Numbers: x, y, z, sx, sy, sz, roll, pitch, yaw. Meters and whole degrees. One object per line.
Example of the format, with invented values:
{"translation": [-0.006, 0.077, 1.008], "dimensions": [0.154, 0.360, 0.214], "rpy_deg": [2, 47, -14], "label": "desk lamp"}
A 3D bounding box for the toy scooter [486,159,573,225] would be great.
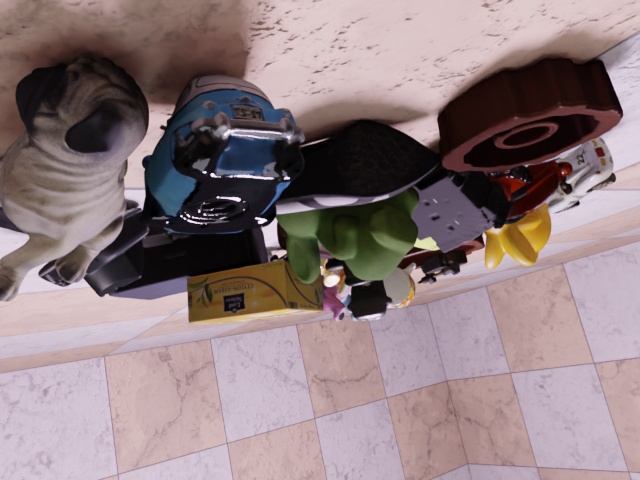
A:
{"translation": [0.271, -0.078, 0.757], "dimensions": [0.184, 0.075, 0.135], "rpy_deg": [9, 148, -37], "label": "toy scooter"}

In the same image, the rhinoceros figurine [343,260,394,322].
{"translation": [0.056, 0.022, 0.771], "dimensions": [0.073, 0.190, 0.112], "rpy_deg": [-11, 149, 7], "label": "rhinoceros figurine"}

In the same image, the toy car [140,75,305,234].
{"translation": [-0.079, -0.070, 0.410], "dimensions": [0.109, 0.103, 0.161], "rpy_deg": [-2, 159, -25], "label": "toy car"}

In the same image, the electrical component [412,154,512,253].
{"translation": [0.161, -0.048, 0.702], "dimensions": [0.058, 0.115, 0.134], "rpy_deg": [-53, -169, -35], "label": "electrical component"}

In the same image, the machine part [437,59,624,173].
{"translation": [0.212, -0.124, 0.562], "dimensions": [0.179, 0.056, 0.179], "rpy_deg": [-10, 168, -2], "label": "machine part"}

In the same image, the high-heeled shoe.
{"translation": [-0.007, -0.061, 0.578], "dimensions": [0.249, 0.086, 0.145], "rpy_deg": [-1, 166, -23], "label": "high-heeled shoe"}

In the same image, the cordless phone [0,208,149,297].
{"translation": [-0.306, 0.001, 0.611], "dimensions": [0.147, 0.089, 0.184], "rpy_deg": [-22, 153, 40], "label": "cordless phone"}

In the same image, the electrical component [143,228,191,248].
{"translation": [-0.226, -0.007, 0.732], "dimensions": [0.094, 0.021, 0.063], "rpy_deg": [-11, 168, -8], "label": "electrical component"}

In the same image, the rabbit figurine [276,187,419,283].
{"translation": [0.015, -0.026, 0.657], "dimensions": [0.170, 0.121, 0.159], "rpy_deg": [25, 137, -9], "label": "rabbit figurine"}

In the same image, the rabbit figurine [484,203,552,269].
{"translation": [0.314, -0.029, 0.920], "dimensions": [0.122, 0.162, 0.173], "rpy_deg": [-7, 155, 38], "label": "rabbit figurine"}

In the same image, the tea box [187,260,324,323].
{"translation": [-0.091, 0.075, 0.748], "dimensions": [0.170, 0.068, 0.098], "rpy_deg": [-10, 167, 27], "label": "tea box"}

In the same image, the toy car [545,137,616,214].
{"translation": [0.376, -0.093, 0.806], "dimensions": [0.056, 0.073, 0.201], "rpy_deg": [-15, 167, -2], "label": "toy car"}

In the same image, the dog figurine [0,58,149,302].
{"translation": [-0.178, -0.058, 0.422], "dimensions": [0.190, 0.121, 0.172], "rpy_deg": [-36, -167, 20], "label": "dog figurine"}

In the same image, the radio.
{"translation": [-0.198, 0.033, 0.829], "dimensions": [0.230, 0.073, 0.131], "rpy_deg": [-13, 168, 10], "label": "radio"}

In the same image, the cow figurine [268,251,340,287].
{"translation": [-0.048, 0.046, 1.022], "dimensions": [0.167, 0.098, 0.068], "rpy_deg": [-9, 124, -4], "label": "cow figurine"}

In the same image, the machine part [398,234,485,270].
{"translation": [0.192, -0.004, 1.000], "dimensions": [0.201, 0.087, 0.201], "rpy_deg": [-18, 165, 23], "label": "machine part"}

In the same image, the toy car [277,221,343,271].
{"translation": [-0.002, -0.002, 0.810], "dimensions": [0.053, 0.089, 0.202], "rpy_deg": [-14, 167, 25], "label": "toy car"}

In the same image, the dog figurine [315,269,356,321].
{"translation": [-0.003, 0.098, 1.252], "dimensions": [0.219, 0.191, 0.108], "rpy_deg": [21, -168, 34], "label": "dog figurine"}

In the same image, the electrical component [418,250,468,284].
{"translation": [0.218, 0.049, 0.958], "dimensions": [0.078, 0.045, 0.102], "rpy_deg": [-4, 165, -27], "label": "electrical component"}
